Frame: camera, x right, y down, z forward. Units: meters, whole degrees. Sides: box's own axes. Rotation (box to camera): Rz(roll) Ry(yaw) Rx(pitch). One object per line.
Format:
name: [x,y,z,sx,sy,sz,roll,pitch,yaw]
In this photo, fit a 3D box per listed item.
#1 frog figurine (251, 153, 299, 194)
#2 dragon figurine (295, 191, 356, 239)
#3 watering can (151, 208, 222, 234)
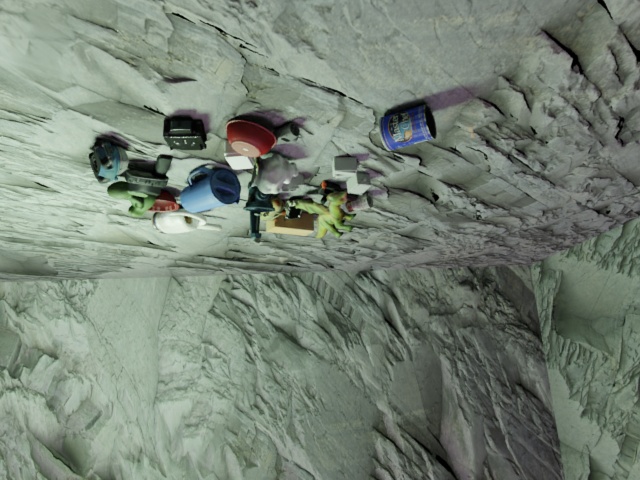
frog figurine: [-0.146,-0.224,1.753,0.159,0.137,0.122,4,180,-18]
dragon figurine: [0.007,-0.110,2.176,0.241,0.125,0.405,34,148,-21]
watering can: [-0.602,-0.077,2.305,0.224,0.105,0.344,-6,165,17]
